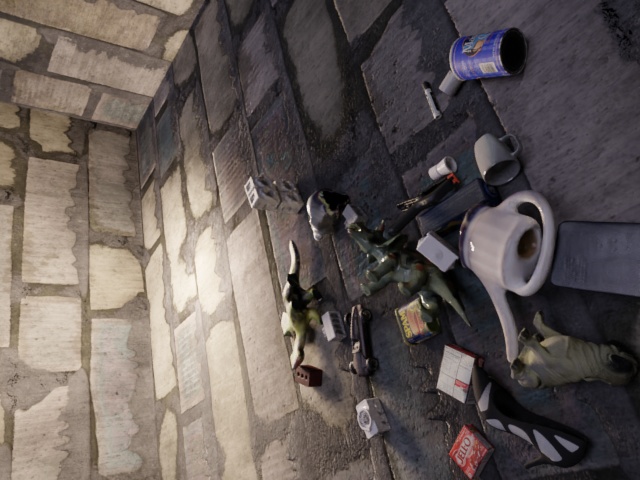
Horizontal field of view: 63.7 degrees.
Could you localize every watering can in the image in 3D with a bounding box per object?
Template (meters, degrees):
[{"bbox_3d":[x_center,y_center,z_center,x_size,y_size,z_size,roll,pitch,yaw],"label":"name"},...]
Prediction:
[{"bbox_3d":[0.381,0.059,1.085,0.226,0.104,0.345,31,112,62],"label":"watering can"}]

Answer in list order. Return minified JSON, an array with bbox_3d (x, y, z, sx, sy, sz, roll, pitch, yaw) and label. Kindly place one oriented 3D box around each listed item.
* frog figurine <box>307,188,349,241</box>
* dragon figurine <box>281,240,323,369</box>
[{"bbox_3d":[0.005,-0.082,1.633,0.156,0.122,0.141,-54,12,45],"label":"frog figurine"},{"bbox_3d":[-0.093,0.227,1.724,0.237,0.122,0.420,123,146,-42],"label":"dragon figurine"}]
